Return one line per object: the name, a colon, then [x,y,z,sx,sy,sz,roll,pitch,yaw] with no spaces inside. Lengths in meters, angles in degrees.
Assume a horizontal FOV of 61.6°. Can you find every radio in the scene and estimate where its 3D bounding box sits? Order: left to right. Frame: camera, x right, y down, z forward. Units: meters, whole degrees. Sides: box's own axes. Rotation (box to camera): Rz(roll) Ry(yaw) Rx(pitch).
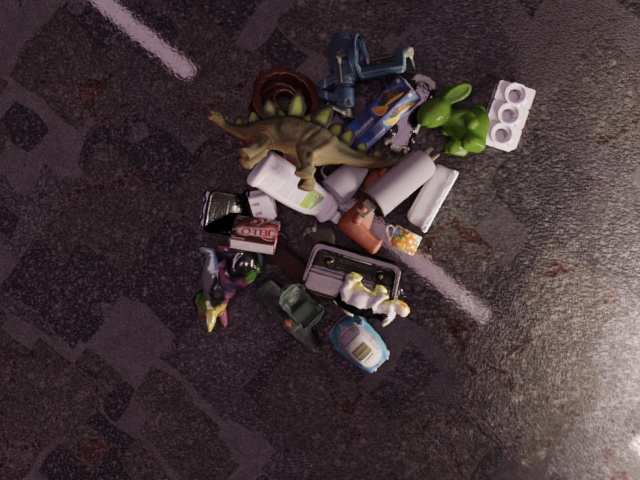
radio: [0.077,0.090,1.309,0.230,0.073,0.131,16,94,1]

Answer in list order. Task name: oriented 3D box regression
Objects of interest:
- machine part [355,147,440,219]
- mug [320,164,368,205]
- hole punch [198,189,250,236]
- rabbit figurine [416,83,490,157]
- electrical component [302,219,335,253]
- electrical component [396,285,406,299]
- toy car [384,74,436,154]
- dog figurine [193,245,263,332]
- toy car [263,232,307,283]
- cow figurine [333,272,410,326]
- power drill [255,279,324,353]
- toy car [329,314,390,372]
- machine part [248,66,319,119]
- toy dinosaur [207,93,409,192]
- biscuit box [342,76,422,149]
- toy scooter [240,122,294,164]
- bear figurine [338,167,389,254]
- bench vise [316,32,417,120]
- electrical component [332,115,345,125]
machine part: [0.184,-0.132,1.247,0.243,0.079,0.079,-40,90,-11]
mug: [0.062,-0.162,1.357,0.107,0.081,0.109,-44,84,-7]
hole punch: [-0.249,-0.070,1.379,0.116,0.092,0.142,10,91,-30]
rabbit figurine: [0.320,-0.298,1.293,0.170,0.121,0.159,19,92,-16]
electrical component: [-0.002,-0.005,1.363,0.078,0.045,0.102,0,129,8]
electrical component: [0.135,0.129,1.374,0.134,0.058,0.115,-35,89,4]
toy car: [0.226,-0.314,1.348,0.073,0.056,0.201,23,95,-5]
dog figurine: [-0.237,0.125,1.366,0.192,0.108,0.219,7,98,22]
toy car: [-0.070,0.063,1.384,0.202,0.053,0.089,41,113,1]
cow figurine: [0.118,0.150,1.241,0.167,0.068,0.098,29,100,4]
power drill: [-0.056,0.184,1.319,0.086,0.207,0.232,-42,90,-16]
toy car: [0.099,0.268,1.361,0.109,0.103,0.161,-43,88,5]
machine part: [-0.090,-0.340,1.330,0.179,0.056,0.179,5,74,-18]
toy dinosaur: [-0.025,-0.221,1.232,0.471,0.105,0.198,19,75,-11]
biscuit box: [0.147,-0.301,1.312,0.202,0.059,0.063,-42,58,22]
toy scooter: [-0.136,-0.211,1.365,0.184,0.075,0.135,31,95,-4]
bear figurine: [0.137,-0.080,1.336,0.132,0.120,0.196,39,89,-3]
bench vise: [0.109,-0.411,1.307,0.241,0.128,0.223,-6,73,22]
electrical component: [0.019,-0.263,1.365,0.075,0.048,0.119,39,96,0]
